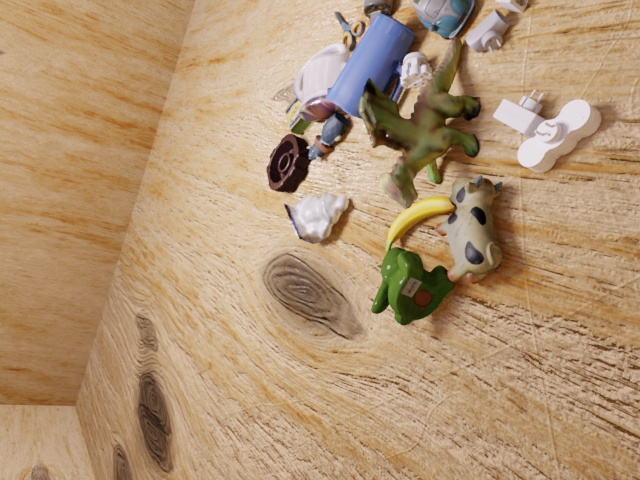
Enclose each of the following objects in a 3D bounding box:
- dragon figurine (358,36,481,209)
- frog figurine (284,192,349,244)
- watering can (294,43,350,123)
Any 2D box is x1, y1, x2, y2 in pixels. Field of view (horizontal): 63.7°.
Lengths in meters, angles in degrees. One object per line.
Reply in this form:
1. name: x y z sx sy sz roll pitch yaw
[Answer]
1. dragon figurine: 0.187 -0.252 1.015 0.121 0.242 0.415 -19 64 56
2. frog figurine: 0.004 -0.067 1.336 0.159 0.120 0.140 -25 39 5
3. watering can: 0.047 -0.448 1.409 0.345 0.103 0.227 -11 68 43
